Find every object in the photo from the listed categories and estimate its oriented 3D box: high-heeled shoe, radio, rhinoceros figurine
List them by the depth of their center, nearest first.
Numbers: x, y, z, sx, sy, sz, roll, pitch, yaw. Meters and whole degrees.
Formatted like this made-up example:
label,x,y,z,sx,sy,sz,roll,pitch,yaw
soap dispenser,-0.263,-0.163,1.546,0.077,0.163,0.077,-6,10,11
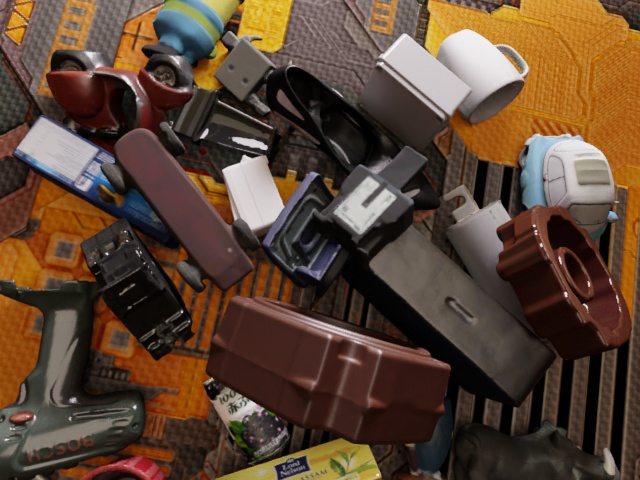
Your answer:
label,x,y,z,sx,sy,sz,roll,pitch,yaw
radio,0.133,0.080,0.607,0.229,0.131,0.073,43,78,3
rhinoceros figurine,0.247,0.263,0.621,0.190,0.073,0.112,12,68,-2
high-heeled shoe,0.049,-0.118,0.627,0.249,0.145,0.086,28,79,1

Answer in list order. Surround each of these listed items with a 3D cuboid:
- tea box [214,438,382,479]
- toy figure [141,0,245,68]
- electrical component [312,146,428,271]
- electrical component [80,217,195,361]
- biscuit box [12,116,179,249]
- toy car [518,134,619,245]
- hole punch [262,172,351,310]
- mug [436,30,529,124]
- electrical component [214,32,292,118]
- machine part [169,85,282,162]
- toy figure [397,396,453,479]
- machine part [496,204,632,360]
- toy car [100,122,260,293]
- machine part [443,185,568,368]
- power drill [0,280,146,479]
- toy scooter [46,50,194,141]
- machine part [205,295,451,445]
label,x,y,z,sx,sy,sz,roll,pitch,yaw
tea box,-0.018,0.282,0.566,0.170,0.068,0.098,-14,115,-10
toy figure,-0.147,-0.286,0.670,0.089,0.082,0.180,21,76,1
electrical component,0.057,-0.038,0.539,0.075,0.047,0.119,37,76,20
electrical component,-0.196,0.044,0.575,0.058,0.114,0.134,-32,41,-12
biscuit box,-0.243,-0.063,0.626,0.203,0.063,0.059,30,77,-1
toy car,0.316,-0.065,0.671,0.109,0.103,0.161,0,81,-8
hole punch,-0.001,-0.002,0.616,0.092,0.115,0.142,28,75,6
mug,0.211,-0.224,0.700,0.109,0.080,0.107,-31,75,-6
electrical component,-0.086,-0.216,0.684,0.102,0.045,0.078,38,106,4
machine part,-0.113,-0.141,0.669,0.139,0.039,0.084,25,72,0
toy figure,0.121,0.254,0.612,0.064,0.058,0.154,8,83,0
machine part,0.265,0.044,0.584,0.179,0.056,0.179,25,47,-31
toy car,-0.147,-0.034,0.574,0.089,0.053,0.202,-39,84,-11
machine part,0.228,0.041,0.653,0.079,0.079,0.243,-28,83,-11
power drill,-0.305,0.144,0.563,0.232,0.086,0.207,-1,74,-15
toy scooter,-0.236,-0.151,0.634,0.184,0.075,0.135,8,107,12
machine part,0.009,0.122,0.533,0.201,0.201,0.087,21,84,-48
